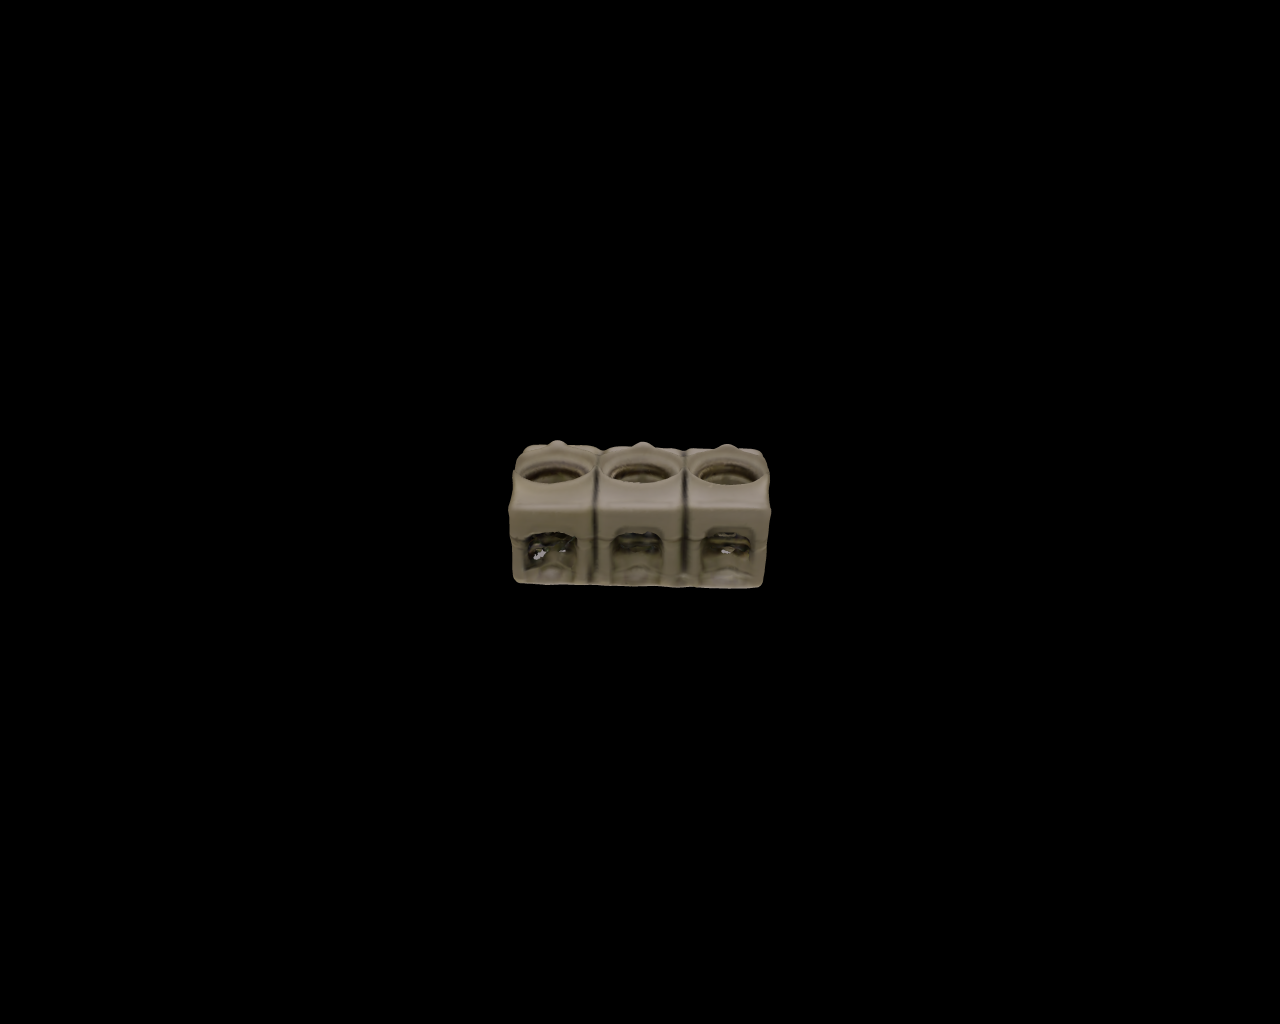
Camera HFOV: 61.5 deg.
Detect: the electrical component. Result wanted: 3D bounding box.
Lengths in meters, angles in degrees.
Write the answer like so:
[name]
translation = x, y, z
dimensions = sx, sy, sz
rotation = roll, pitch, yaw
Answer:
[electrical component]
translation = 0.001, -0.003, 0.650
dimensions = 0.150, 0.061, 0.090
rotation = 1, 28, 2
